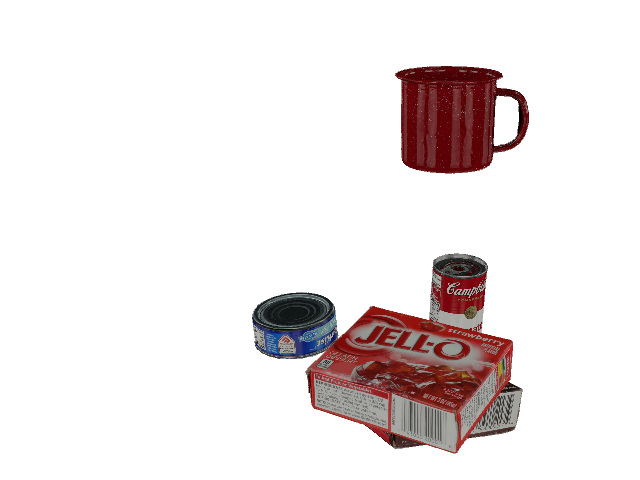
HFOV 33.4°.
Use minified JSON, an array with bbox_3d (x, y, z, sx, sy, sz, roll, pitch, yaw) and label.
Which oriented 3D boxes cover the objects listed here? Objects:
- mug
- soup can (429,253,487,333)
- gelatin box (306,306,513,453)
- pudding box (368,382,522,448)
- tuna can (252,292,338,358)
[{"bbox_3d":[0.124,-0.106,0.938,0.117,0.081,0.093,3,17,12],"label":"mug"},{"bbox_3d":[0.171,0.076,1.336,0.068,0.102,0.068,1,23,-1],"label":"soup can"},{"bbox_3d":[0.048,0.071,0.574,0.089,0.030,0.073,13,31,29],"label":"gelatin box"},{"bbox_3d":[0.082,0.120,0.815,0.113,0.039,0.090,-1,14,-27],"label":"pudding box"},{"bbox_3d":[-0.026,0.085,1.079,0.086,0.034,0.086,-5,22,2],"label":"tuna can"}]
